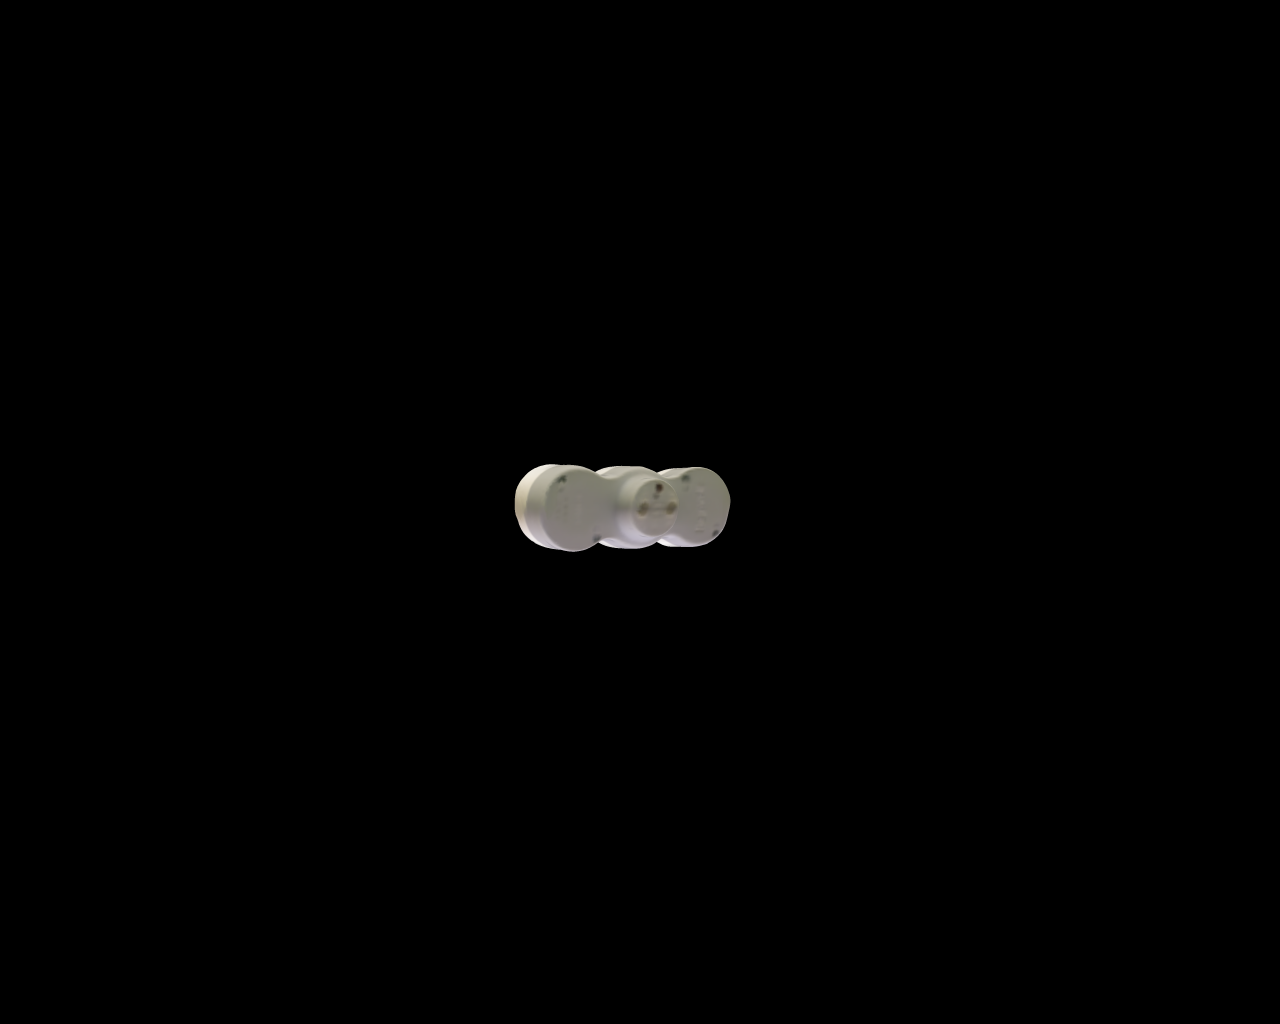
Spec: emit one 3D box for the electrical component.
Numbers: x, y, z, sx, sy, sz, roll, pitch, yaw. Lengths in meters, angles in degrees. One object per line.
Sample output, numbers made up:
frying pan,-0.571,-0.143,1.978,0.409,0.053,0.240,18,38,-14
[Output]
electrical component,0.001,-0.003,0.650,0.138,0.052,0.073,0,0,-32
